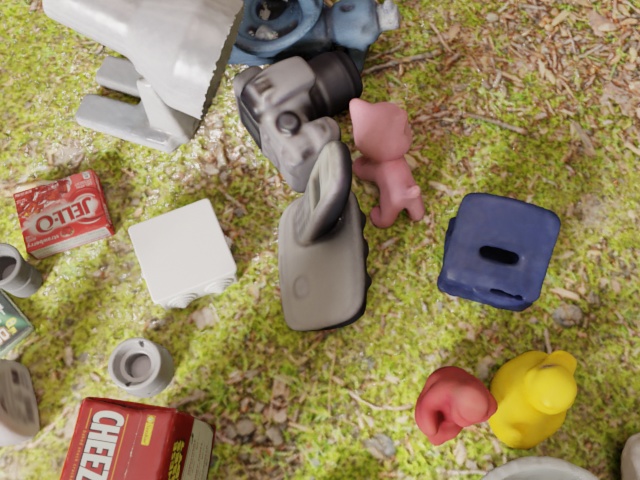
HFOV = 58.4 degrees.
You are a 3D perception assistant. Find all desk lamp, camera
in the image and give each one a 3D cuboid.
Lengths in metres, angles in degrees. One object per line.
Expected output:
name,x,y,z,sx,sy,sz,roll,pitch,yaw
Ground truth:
desk lamp,-0.174,-0.181,0.586,0.203,0.213,0.118,16,70,4
camera,-0.012,-0.152,0.643,0.137,0.101,0.143,-32,74,-13

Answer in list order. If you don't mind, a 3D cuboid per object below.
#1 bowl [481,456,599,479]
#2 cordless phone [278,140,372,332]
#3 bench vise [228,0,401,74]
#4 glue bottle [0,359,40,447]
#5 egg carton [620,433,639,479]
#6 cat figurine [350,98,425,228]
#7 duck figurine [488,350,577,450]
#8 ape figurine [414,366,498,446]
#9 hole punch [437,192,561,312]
bowl,0.191,0.279,0.505,0.167,0.075,0.167,1,69,-2
cordless phone,0.005,0.002,0.541,0.094,0.185,0.147,-6,70,-4
bench vise,-0.018,-0.276,0.626,0.207,0.220,0.121,-15,71,-8
glue bottle,-0.294,0.133,0.485,0.037,0.173,0.078,-17,71,-8
egg carton,0.330,0.256,0.522,0.107,0.069,0.150,5,69,-1
cat figurine,0.075,-0.091,0.615,0.067,0.118,0.127,-19,71,-9
duck figurine,0.210,0.150,0.548,0.077,0.086,0.105,34,72,10
ape figurine,0.132,0.154,0.539,0.078,0.092,0.076,5,69,0
hole punch,0.185,0.014,0.595,0.108,0.091,0.101,14,69,3
